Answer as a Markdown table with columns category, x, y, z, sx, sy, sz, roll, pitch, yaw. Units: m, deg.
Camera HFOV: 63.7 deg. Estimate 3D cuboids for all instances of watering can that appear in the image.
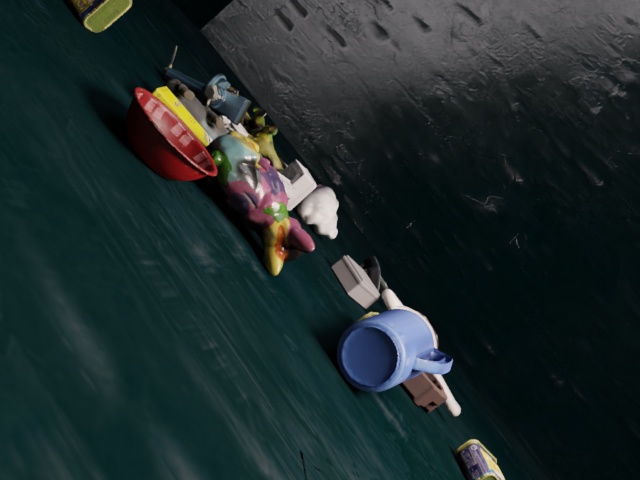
| category | x | y | z | sx | sy | sz | roll | pitch | yaw |
| --- | --- | --- | --- | --- | --- | --- | --- | --- | --- |
| watering can | 0.261 | 0.284 | 1.337 | 0.353 | 0.103 | 0.222 | 61 | 10 | 21 |

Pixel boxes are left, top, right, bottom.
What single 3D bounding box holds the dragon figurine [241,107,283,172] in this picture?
| category | x | y | z | sx | sy | sz | roll | pitch | yaw |
| --- | --- | --- | --- | --- | --- | --- | --- | --- | --- |
| dragon figurine | -0.195 | -0.308 | 1.626 | 0.419 | 0.122 | 0.237 | 59 | -6 | 39 |

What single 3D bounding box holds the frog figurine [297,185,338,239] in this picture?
| category | x | y | z | sx | sy | sz | roll | pitch | yaw |
| --- | --- | --- | --- | --- | --- | --- | --- | --- | --- |
| frog figurine | 0.005 | -0.076 | 1.519 | 0.139 | 0.121 | 0.160 | -25 | 83 | -49 |
